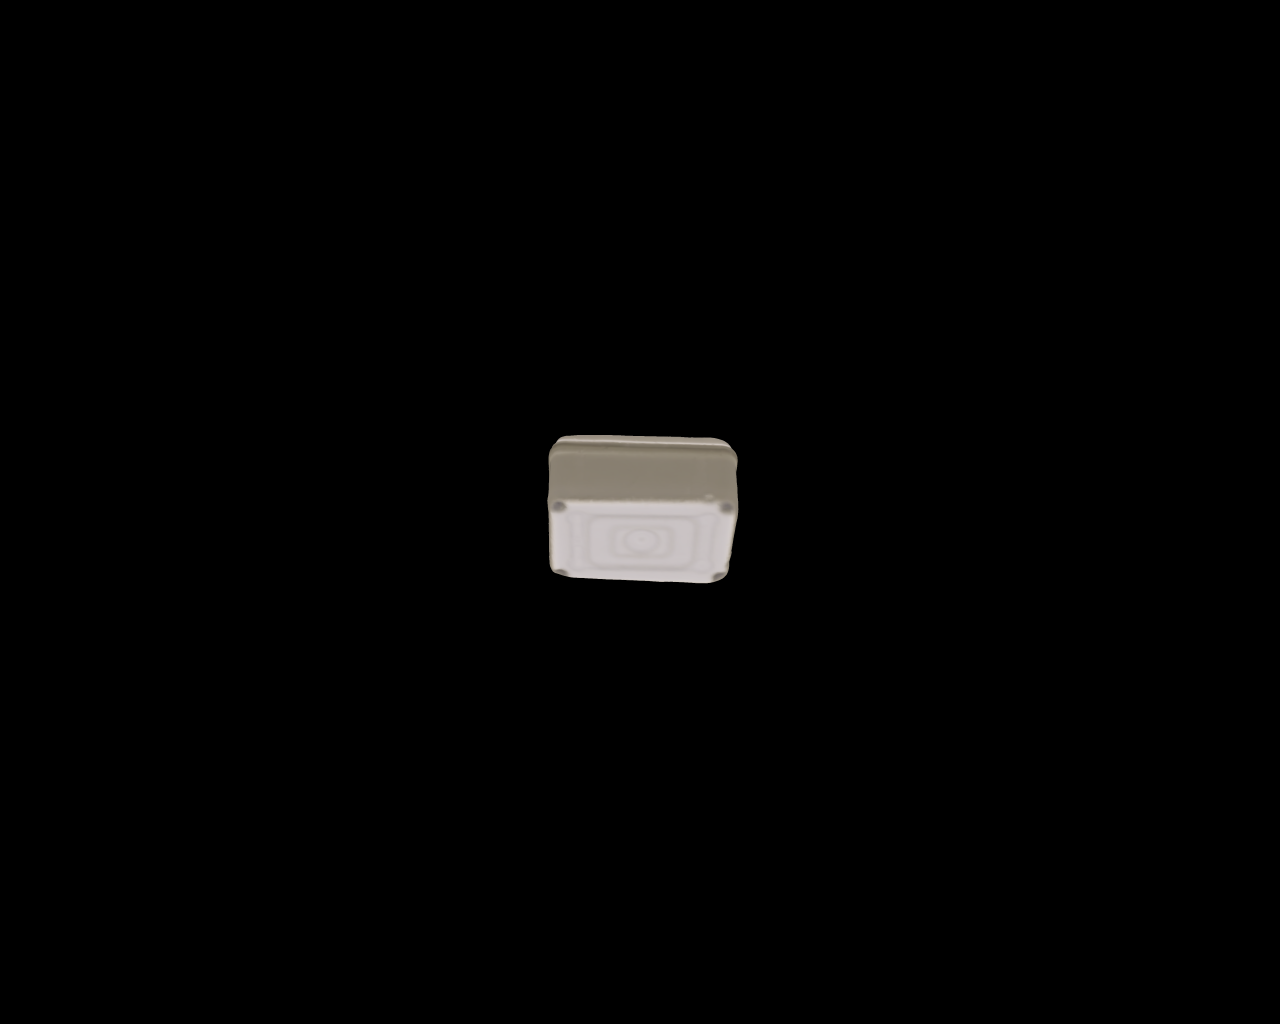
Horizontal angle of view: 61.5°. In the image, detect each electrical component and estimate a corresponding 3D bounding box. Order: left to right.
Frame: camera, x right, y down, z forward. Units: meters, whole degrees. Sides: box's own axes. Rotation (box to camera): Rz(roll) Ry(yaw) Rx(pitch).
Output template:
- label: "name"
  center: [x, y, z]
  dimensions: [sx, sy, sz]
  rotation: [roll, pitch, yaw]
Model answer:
- label: "electrical component"
  center: [0.001, -0.003, 0.650]
  dimensions: [0.113, 0.057, 0.078]
  rotation: [2, -43, -2]
